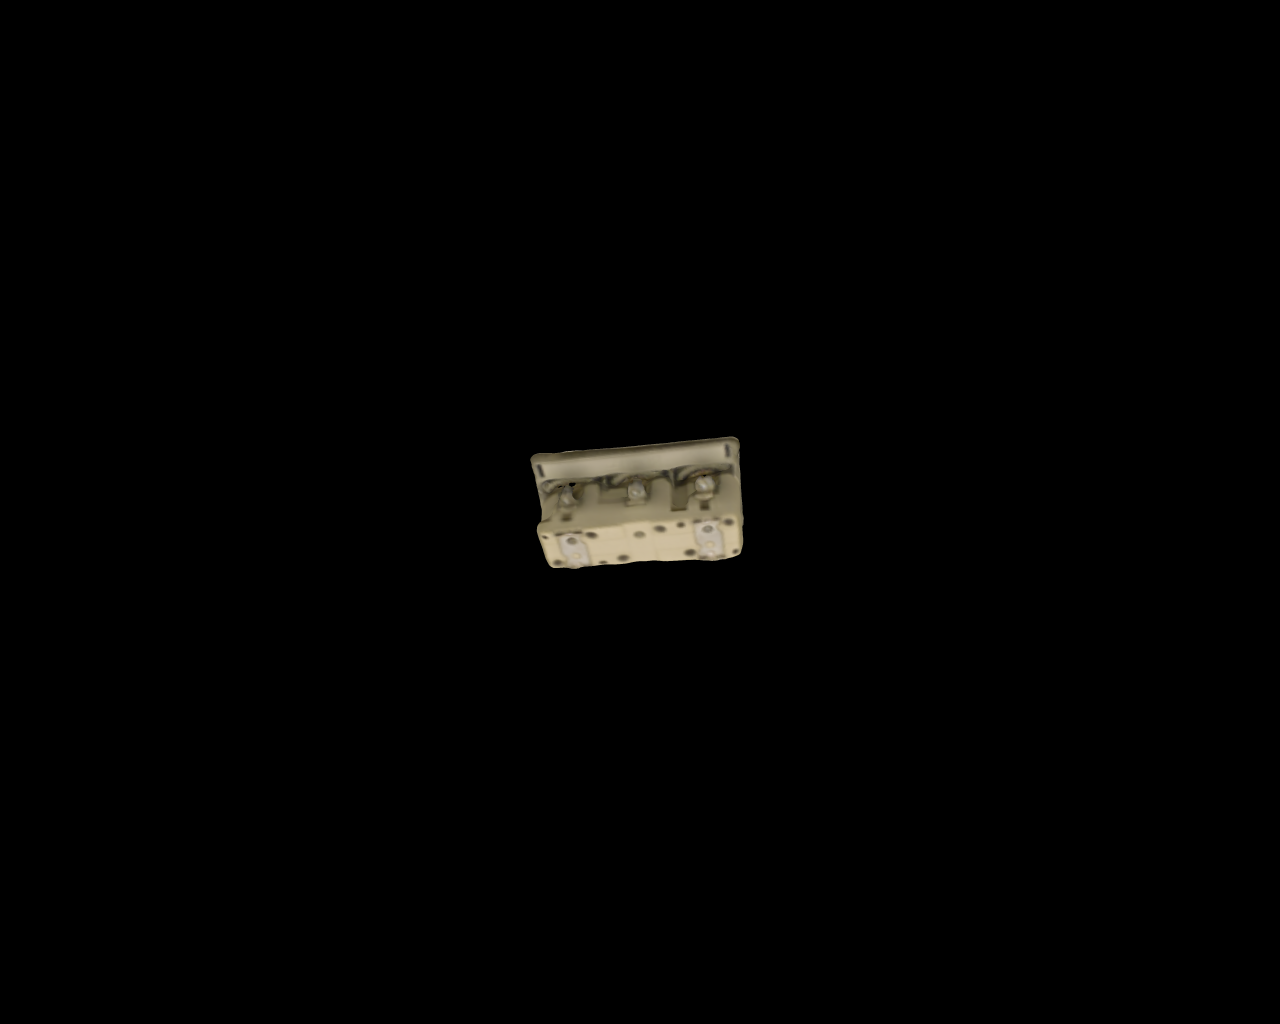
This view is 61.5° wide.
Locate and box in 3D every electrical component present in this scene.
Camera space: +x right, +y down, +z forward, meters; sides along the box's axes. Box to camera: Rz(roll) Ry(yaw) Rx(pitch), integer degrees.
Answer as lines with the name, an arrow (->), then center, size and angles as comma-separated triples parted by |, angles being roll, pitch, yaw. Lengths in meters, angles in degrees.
electrical component -> 0.001, -0.003, 0.650 | 0.121, 0.063, 0.078 | -4, -39, 5
